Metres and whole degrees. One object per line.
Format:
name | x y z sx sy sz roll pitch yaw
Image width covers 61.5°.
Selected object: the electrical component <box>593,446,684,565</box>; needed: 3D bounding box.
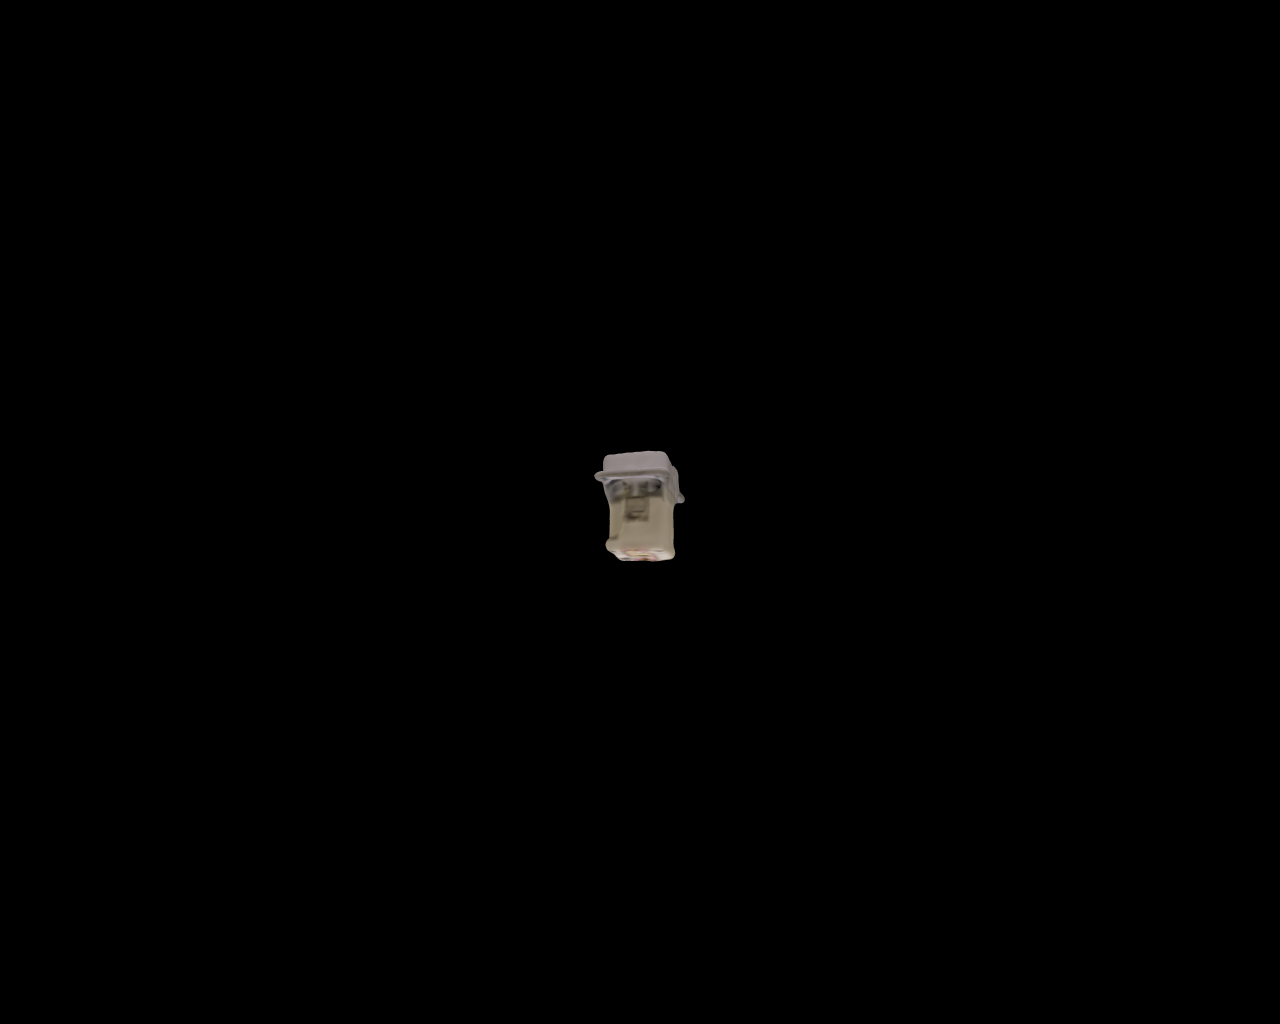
electrical component | 0.001 -0.003 0.650 0.042 0.064 0.081 -2 -12 11
